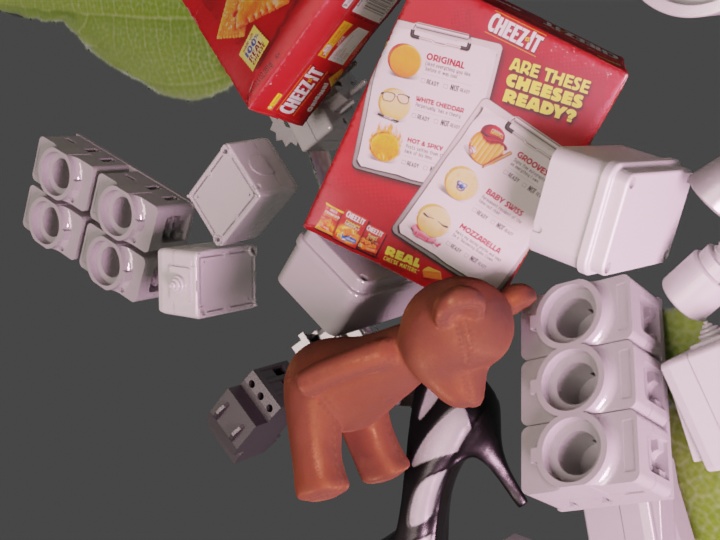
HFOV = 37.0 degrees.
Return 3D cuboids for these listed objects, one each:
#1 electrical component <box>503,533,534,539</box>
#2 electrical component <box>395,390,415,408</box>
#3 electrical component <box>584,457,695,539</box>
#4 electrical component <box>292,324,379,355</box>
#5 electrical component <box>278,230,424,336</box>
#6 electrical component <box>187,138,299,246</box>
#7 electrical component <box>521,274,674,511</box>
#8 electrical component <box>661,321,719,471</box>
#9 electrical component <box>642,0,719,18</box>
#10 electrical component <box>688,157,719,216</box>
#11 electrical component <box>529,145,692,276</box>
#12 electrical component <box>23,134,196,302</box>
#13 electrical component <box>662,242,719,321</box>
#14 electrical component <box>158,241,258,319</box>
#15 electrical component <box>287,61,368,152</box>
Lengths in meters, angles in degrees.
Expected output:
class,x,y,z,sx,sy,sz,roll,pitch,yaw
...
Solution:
class,x,y,z,sx,sy,sz,roll,pitch,yaw
electrical component,0.121,0.257,0.856,0.047,0.077,0.065,13,105,34
electrical component,0.039,0.079,0.913,0.040,0.040,0.078,24,110,32
electrical component,0.204,0.176,0.792,0.061,0.062,0.096,-9,91,37
electrical component,-0.016,0.067,0.935,0.064,0.081,0.042,-37,74,11
electrical component,0.000,0.000,0.885,0.078,0.113,0.057,46,123,22
electrical component,-0.108,-0.069,0.992,0.096,0.061,0.061,-46,70,40
electrical component,0.165,0.087,0.767,0.089,0.062,0.150,-17,57,37
electrical component,0.251,0.083,0.744,0.061,0.062,0.096,-29,80,36
electrical component,0.234,-0.220,0.712,0.108,0.060,0.108,6,100,36
electrical component,0.262,-0.069,0.727,0.065,0.044,0.044,-47,69,26
electrical component,0.177,-0.043,0.749,0.057,0.113,0.078,24,111,35
electrical component,-0.264,-0.056,1.105,0.186,0.060,0.105,30,113,29
electrical component,0.247,0.001,0.748,0.040,0.040,0.078,53,123,18
electrical component,-0.149,0.008,1.006,0.061,0.096,0.061,6,100,36
electrical component,-0.024,-0.149,0.922,0.077,0.047,0.065,-35,76,35
